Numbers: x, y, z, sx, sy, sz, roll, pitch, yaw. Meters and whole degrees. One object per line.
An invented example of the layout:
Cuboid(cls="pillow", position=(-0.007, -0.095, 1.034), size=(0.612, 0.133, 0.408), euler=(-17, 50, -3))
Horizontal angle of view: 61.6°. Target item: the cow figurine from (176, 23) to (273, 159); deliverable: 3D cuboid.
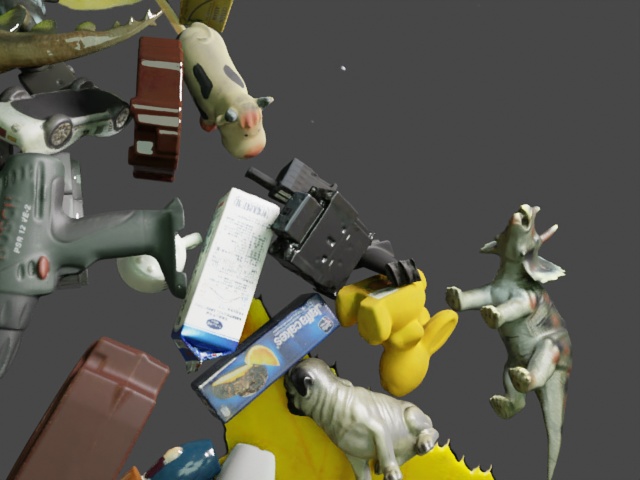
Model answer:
Cuboid(cls="cow figurine", position=(-0.131, -0.199, 0.725), size=(0.085, 0.127, 0.195), euler=(-27, 88, -21))

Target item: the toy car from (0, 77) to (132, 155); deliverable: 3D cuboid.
Cuboid(cls="toy car", position=(-0.300, -0.147, 0.638), size=(0.073, 0.056, 0.202), euler=(31, 25, 1))

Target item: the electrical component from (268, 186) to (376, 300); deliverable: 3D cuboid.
Cuboid(cls="electrical component", position=(-0.001, -0.002, 0.706), size=(0.134, 0.058, 0.115), euler=(41, 74, -38))

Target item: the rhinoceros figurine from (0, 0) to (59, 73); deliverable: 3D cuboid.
Cuboid(cls="rhinoceros figurine", position=(-0.370, -0.302, 0.659), size=(0.073, 0.112, 0.190), euler=(-20, 77, 12))

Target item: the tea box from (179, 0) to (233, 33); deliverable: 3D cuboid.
Cuboid(cls="tea box", position=(-0.159, -0.402, 0.770), size=(0.068, 0.098, 0.169), euler=(4, 80, -19))

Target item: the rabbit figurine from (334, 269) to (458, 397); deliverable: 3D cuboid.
Cuboid(cls="rabbit figurine", position=(0.112, 0.135, 0.777), size=(0.162, 0.122, 0.173), euler=(-20, 101, -33))

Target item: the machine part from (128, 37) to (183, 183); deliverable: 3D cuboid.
Cuboid(cls="machine part", position=(-0.204, -0.158, 0.667), size=(0.056, 0.179, 0.179), euler=(3, 78, -18))

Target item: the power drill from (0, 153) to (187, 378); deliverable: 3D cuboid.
Cuboid(cls="power drill", position=(-0.248, 0.028, 0.567), size=(0.207, 0.086, 0.232), euler=(0, 84, -15))

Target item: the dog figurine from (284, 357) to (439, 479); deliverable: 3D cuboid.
Cuboid(cls="dog figurine", position=(0.056, 0.225, 0.737), size=(0.172, 0.121, 0.190), euler=(-12, 63, -55))

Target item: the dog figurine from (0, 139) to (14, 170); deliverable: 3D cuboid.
Cuboid(cls="dog figurine", position=(-0.466, -0.066, 0.580), size=(0.219, 0.108, 0.191), euler=(1, 80, -18))

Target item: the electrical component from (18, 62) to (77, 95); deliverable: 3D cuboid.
Cuboid(cls="electrical component", position=(-0.350, -0.207, 0.697), size=(0.063, 0.021, 0.094), euler=(-37, 93, -24))

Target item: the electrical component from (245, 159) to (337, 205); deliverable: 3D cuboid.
Cuboid(cls="electrical component", position=(-0.044, -0.080, 0.765), size=(0.119, 0.075, 0.048), euler=(30, 71, -10))

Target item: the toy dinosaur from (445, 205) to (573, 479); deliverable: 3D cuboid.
Cuboid(cls="toy dinosaur", position=(0.334, 0.146, 0.849), size=(0.192, 0.131, 0.404), euler=(-21, 94, -23))

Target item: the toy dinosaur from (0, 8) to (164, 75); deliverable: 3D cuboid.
Cuboid(cls="toy dinosaur", position=(-0.394, -0.174, 0.521), size=(0.472, 0.105, 0.198), euler=(-1, 60, -2))

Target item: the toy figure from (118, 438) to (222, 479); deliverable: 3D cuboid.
Cuboid(cls="toy figure", position=(-0.195, 0.292, 0.640), size=(0.154, 0.058, 0.064), euler=(-21, 82, -19))

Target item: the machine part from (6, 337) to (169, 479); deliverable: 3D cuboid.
Cuboid(cls="machine part", position=(-0.245, 0.204, 0.558), size=(0.087, 0.201, 0.201), euler=(28, 71, -13))

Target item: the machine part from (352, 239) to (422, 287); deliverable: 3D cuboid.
Cuboid(cls="machine part", position=(0.085, 0.029, 0.762), size=(0.084, 0.139, 0.039), euler=(-8, 107, -24))

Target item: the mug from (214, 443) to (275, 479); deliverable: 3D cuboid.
Cuboid(cls="mug", position=(-0.085, 0.315, 0.665), size=(0.109, 0.081, 0.107), euler=(21, 64, -11))

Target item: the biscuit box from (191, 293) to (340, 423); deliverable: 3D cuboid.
Cuboid(cls="biscuit box", position=(-0.069, 0.150, 0.713), size=(0.203, 0.063, 0.059), euler=(-38, 95, -23))
